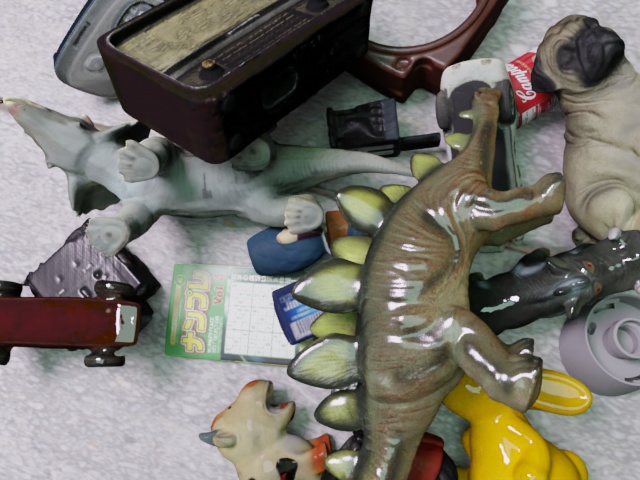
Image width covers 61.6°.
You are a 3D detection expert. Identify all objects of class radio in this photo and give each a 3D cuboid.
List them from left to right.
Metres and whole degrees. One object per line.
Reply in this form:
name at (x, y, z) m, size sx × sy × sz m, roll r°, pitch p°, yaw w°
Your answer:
radio at (-0.063, -0.176, 0.485) m, size 0.131 × 0.073 × 0.229 m, roll 36°, pitch 63°, yaw 22°

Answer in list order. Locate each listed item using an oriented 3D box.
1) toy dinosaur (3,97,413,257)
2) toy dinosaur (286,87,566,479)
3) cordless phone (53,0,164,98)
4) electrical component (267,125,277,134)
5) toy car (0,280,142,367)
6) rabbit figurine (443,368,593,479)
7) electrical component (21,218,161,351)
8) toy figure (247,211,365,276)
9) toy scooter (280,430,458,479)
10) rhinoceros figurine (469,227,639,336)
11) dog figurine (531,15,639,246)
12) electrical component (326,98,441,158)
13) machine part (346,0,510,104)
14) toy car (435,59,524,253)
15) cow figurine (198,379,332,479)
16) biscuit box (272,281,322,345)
toy dinosaur at (-0.114, -0.071, 0.576) m, size 0.405 × 0.192 × 0.131 m, roll 2°, pitch 111°, yaw -10°
toy dinosaur at (0.079, 0.071, 0.447) m, size 0.199 × 0.105 × 0.471 m, roll 10°, pitch 74°, yaw 19°
cordless phone at (-0.196, -0.201, 0.632) m, size 0.184 × 0.089 × 0.146 m, roll 37°, pitch 117°, yaw -22°
electrical component at (-0.090, -0.158, 0.609) m, size 0.078 × 0.045 × 0.102 m, roll -17°, pitch 122°, yaw 15°
toy car at (-0.276, 0.087, 0.560) m, size 0.202 × 0.053 × 0.089 m, roll -1°, pitch 74°, yaw 11°
rabbit figurine at (0.177, 0.179, 0.515) m, size 0.162 × 0.122 × 0.173 m, roll -27°, pitch 79°, yaw -1°
electrical component at (-0.255, 0.060, 0.617) m, size 0.115 × 0.058 × 0.134 m, roll -45°, pitch 79°, yaw 2°
toy figure at (-0.001, -0.001, 0.587) m, size 0.155 × 0.064 × 0.057 m, roll -15°, pitch 92°, yaw 2°
toy scooter at (0.026, 0.230, 0.481) m, size 0.135 × 0.075 × 0.184 m, roll 37°, pitch 90°, yaw -2°
rhinoceros figurine at (0.220, 0.042, 0.521) m, size 0.190 × 0.112 × 0.073 m, roll -23°, pitch 78°, yaw 22°
dog figurine at (0.260, -0.100, 0.528) m, size 0.190 × 0.121 × 0.172 m, roll 37°, pitch 104°, yaw 2°
electrical component at (0.069, -0.120, 0.590) m, size 0.119 × 0.075 × 0.047 m, roll -8°, pitch 83°, yaw 10°
machine part at (0.095, -0.276, 0.601) m, size 0.201 × 0.087 × 0.201 m, roll 36°, pitch 89°, yaw 11°
toy car at (0.168, -0.081, 0.554) m, size 0.074 × 0.056 × 0.201 m, roll -4°, pitch 109°, yaw 25°
cow figurine at (-0.048, 0.242, 0.557) m, size 0.127 × 0.085 × 0.195 m, roll -12°, pitch 82°, yaw -1°
biscuit box at (0.051, 0.046, 0.568) m, size 0.203 × 0.063 × 0.059 m, roll -23°, pitch 82°, yaw -1°
